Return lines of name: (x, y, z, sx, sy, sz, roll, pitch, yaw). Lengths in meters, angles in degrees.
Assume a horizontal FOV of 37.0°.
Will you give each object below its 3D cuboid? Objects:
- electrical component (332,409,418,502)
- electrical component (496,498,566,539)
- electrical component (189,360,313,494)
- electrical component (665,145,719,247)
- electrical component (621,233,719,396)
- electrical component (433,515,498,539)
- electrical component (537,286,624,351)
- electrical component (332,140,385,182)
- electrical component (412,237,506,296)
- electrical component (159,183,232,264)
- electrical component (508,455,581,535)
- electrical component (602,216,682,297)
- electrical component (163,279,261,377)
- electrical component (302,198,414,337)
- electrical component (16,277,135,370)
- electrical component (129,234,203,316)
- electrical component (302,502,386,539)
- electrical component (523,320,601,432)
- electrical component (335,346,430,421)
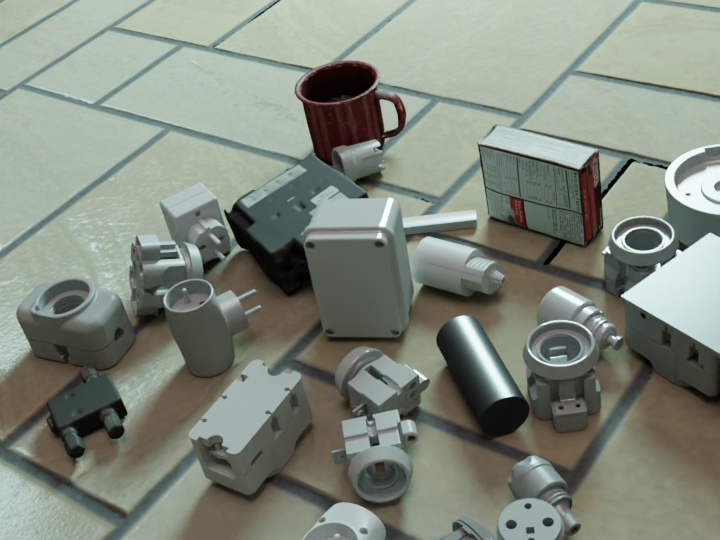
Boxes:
electrical component: (0.013, 0.140, 0.803, 0.066, 0.048, 0.055, -12, 31, 0)
electrical component: (0.114, 0.184, 0.712, 0.045, 0.055, 0.045, -8, 39, 6)
electrical component: (-0.083, 0.124, 0.838, 0.050, 0.055, 0.089, 14, 45, 30)
electrical component: (0.325, -0.056, 0.950, 0.108, 0.060, 0.108, -7, 38, 6)
electrical component: (0.305, 0.057, 0.814, 0.105, 0.060, 0.186, -31, 42, -23)
electrical component: (0.072, 0.202, 0.684, 0.051, 0.080, 0.080, -31, 42, -15)
electrical component: (0.181, 0.044, 0.881, 0.040, 0.040, 0.078, -34, 44, -26)
electrical component: (-0.001, -0.114, 1.126, 0.046, 0.040, 0.040, -18, 38, -15)
electrical component: (0.092, 0.000, 0.956, 0.081, 0.043, 0.043, 16, 46, 31)
electrical component: (-0.151, -0.035, 1.045, 0.047, 0.065, 0.077, -28, 41, -19)
electrical component: (0.132, 0.161, 0.754, 0.035, 0.035, 0.061, -24, 42, -15)
electrical component: (0.241, -0.008, 0.915, 0.058, 0.057, 0.078, -27, 41, -18)
electrical component: (-0.123, 0.043, 0.933, 0.079, 0.077, 0.043, -27, 40, -17)
electrical component: (0.000, 0.000, 0.925, 0.078, 0.113, 0.057, 0, 37, 14)
electrical component: (-0.260, 0.046, 0.979, 0.095, 0.059, 0.053, 8, 43, 24)
electrical component: (-0.181, 0.004, 1.004, 0.057, 0.078, 0.058, -4, 34, -24)
electrical component: (-0.001, 0.204, 0.726, 0.079, 0.044, 0.077, 9, 43, 25)
electrical component: (0.156, 0.077, 0.832, 0.058, 0.057, 0.078, -8, 39, 5)
electrical component: (0.013, 0.093, 0.861, 0.066, 0.048, 0.055, -35, 51, -26)
